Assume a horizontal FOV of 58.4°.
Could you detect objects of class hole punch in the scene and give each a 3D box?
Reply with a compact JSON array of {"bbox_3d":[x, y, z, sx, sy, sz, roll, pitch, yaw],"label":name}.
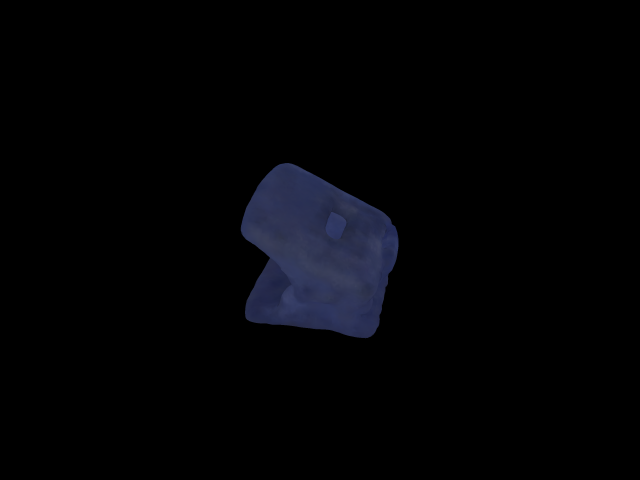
[{"bbox_3d":[0.004,0.001,0.400,0.101,0.091,0.109,6,32,10],"label":"hole punch"}]
